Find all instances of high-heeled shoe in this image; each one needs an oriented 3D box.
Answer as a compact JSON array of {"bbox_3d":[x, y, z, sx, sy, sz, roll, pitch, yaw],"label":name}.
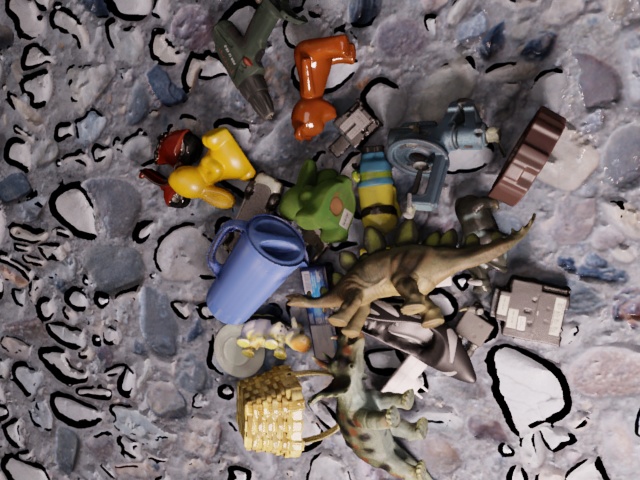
[{"bbox_3d":[0.173,0.194,1.020,0.249,0.145,0.086,40,121,33],"label":"high-heeled shoe"}]

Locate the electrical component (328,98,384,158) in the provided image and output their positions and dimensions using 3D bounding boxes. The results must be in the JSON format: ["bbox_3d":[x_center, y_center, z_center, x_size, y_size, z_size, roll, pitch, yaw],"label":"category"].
[{"bbox_3d":[0.063,-0.222,1.099,0.119,0.048,0.075,-39,82,15],"label":"electrical component"}]

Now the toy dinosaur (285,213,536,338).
[{"bbox_3d":[0.160,0.056,0.975,0.472,0.105,0.198,-11,57,14],"label":"toy dinosaur"}]

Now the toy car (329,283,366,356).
[{"bbox_3d":[0.060,0.177,1.097,0.053,0.089,0.202,-11,100,14],"label":"toy car"}]

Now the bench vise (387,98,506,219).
[{"bbox_3d":[0.216,-0.144,0.997,0.224,0.128,0.240,10,65,24],"label":"bench vise"}]

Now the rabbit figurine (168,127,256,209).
[{"bbox_3d":[-0.237,-0.145,1.161,0.173,0.122,0.162,-31,113,-7],"label":"rabbit figurine"}]

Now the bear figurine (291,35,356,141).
[{"bbox_3d":[0.004,-0.297,1.076,0.132,0.120,0.195,-1,96,14],"label":"bear figurine"}]

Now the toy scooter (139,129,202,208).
[{"bbox_3d":[-0.347,-0.170,1.220,0.135,0.075,0.183,19,104,16],"label":"toy scooter"}]

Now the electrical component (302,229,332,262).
[{"bbox_3d":[-0.002,-0.003,1.149,0.063,0.021,0.094,36,103,12],"label":"electrical component"}]

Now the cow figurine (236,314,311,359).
[{"bbox_3d":[-0.091,0.202,1.163,0.168,0.098,0.068,-3,133,20],"label":"cow figurine"}]

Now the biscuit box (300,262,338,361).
[{"bbox_3d":[0.008,0.149,1.137,0.059,0.063,0.202,-9,91,18],"label":"biscuit box"}]

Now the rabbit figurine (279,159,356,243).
[{"bbox_3d":[-0.021,-0.083,1.095,0.170,0.121,0.159,7,80,46],"label":"rabbit figurine"}]

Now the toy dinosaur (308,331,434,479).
[{"bbox_3d":[0.101,0.367,1.054,0.192,0.131,0.404,-1,122,33],"label":"toy dinosaur"}]

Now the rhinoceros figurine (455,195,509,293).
[{"bbox_3d":[0.307,0.006,1.025,0.112,0.073,0.190,-11,91,17],"label":"rhinoceros figurine"}]

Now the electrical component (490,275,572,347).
[{"bbox_3d":[0.394,0.129,1.016,0.134,0.058,0.114,13,96,16],"label":"electrical component"}]

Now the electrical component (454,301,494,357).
[{"bbox_3d":[0.295,0.173,1.057,0.078,0.045,0.102,39,105,13],"label":"electrical component"}]

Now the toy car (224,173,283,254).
[{"bbox_3d":[-0.147,-0.048,1.175,0.074,0.056,0.201,28,103,7],"label":"toy car"}]

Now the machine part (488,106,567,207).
[{"bbox_3d":[0.364,-0.142,0.942,0.056,0.179,0.179,31,103,11],"label":"machine part"}]

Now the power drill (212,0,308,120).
[{"bbox_3d":[-0.116,-0.397,1.114,0.232,0.086,0.207,54,129,12],"label":"power drill"}]

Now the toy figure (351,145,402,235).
[{"bbox_3d":[0.109,-0.099,1.072,0.082,0.089,0.180,-3,95,26],"label":"toy figure"}]
